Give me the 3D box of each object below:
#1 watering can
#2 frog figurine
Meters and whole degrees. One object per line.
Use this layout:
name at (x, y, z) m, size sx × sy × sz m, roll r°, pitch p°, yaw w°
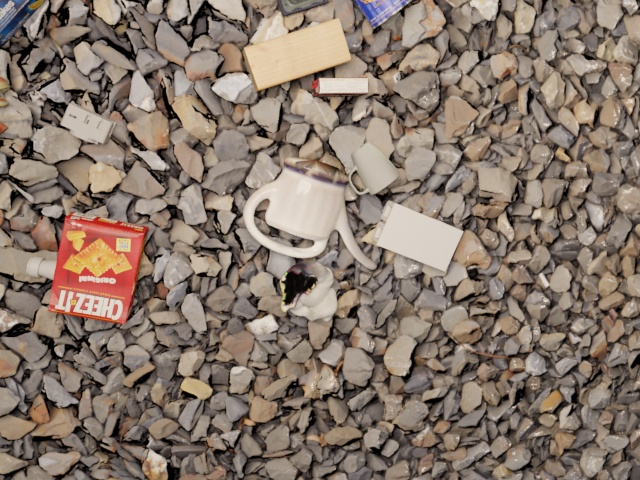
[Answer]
watering can at (0.004, -0.059, 1.166) m, size 0.346 × 0.105 × 0.223 m, roll 16°, pitch 100°, yaw -20°
frog figurine at (-0.015, 0.122, 1.209) m, size 0.158 × 0.124 × 0.137 m, roll 27°, pitch 98°, yaw -51°
